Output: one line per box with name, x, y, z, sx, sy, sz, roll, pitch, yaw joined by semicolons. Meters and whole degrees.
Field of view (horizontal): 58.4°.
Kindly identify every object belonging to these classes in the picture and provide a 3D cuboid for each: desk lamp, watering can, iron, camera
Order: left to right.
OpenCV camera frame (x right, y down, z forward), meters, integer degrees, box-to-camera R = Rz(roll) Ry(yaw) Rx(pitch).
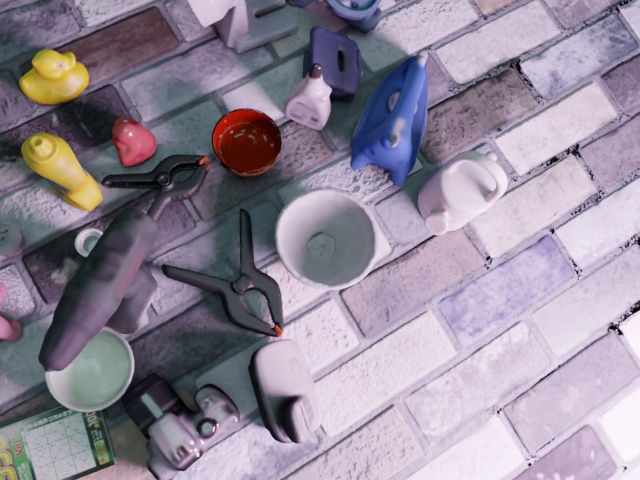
camera;-0.207;0.251;0.822;0.143;0.100;0.137;-39;85;-14
desk lamp;-0.136;-0.406;0.923;0.203;0.213;0.118;-25;82;-13
iron;0.139;-0.232;0.961;0.118;0.141;0.258;20;75;-3
watering can;0.229;-0.078;0.912;0.101;0.194;0.173;20;75;-3

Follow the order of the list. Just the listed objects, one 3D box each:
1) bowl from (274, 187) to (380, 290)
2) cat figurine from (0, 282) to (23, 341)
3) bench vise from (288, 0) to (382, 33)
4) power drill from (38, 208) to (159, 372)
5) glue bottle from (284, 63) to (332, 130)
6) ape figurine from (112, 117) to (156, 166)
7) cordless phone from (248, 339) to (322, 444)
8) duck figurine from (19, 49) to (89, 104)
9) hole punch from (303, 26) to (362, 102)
bowl;0.008;0.003;0.923;0.167;0.074;0.167;2;77;-8
cat figurine;-0.490;0.090;0.808;0.067;0.117;0.128;-27;82;-13
bench vise;0.019;-0.449;0.952;0.207;0.219;0.121;11;76;-6
power drill;-0.290;0.075;0.794;0.075;0.208;0.230;23;75;-2
glue bottle;-0.014;-0.236;0.923;0.078;0.173;0.037;24;75;-2
ape figurine;-0.302;-0.161;0.906;0.076;0.092;0.078;11;76;-5
cordless phone;-0.045;0.214;0.810;0.094;0.185;0.147;-20;81;-12
duck figurine;-0.431;-0.269;0.914;0.105;0.086;0.077;-24;81;-13
hole punch;0.024;-0.304;0.987;0.101;0.091;0.109;1;77;-8
